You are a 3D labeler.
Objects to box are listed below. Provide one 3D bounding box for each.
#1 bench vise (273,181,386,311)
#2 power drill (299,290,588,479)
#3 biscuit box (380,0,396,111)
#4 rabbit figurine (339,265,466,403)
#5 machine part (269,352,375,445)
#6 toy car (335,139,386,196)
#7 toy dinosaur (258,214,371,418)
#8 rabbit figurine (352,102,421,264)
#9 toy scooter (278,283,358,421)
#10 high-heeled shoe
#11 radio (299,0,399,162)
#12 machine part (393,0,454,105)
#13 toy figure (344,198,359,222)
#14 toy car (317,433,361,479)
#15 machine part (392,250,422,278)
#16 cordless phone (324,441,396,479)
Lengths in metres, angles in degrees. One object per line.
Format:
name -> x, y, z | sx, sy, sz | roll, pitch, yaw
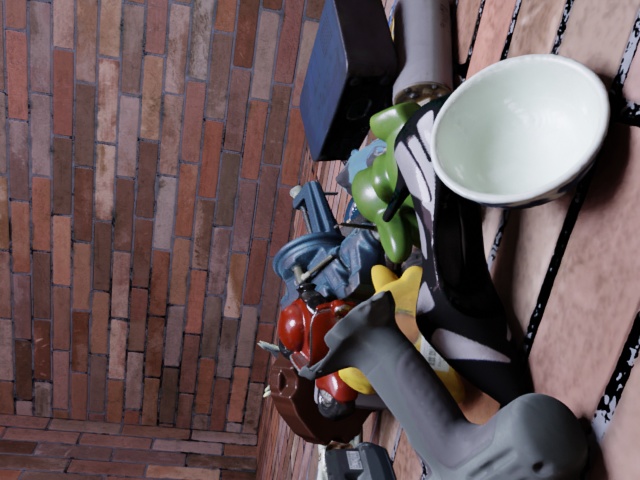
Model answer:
bench vise -> 0.007, -0.001, 0.772 | 0.223, 0.129, 0.241 | -55, 41, 41
power drill -> 0.075, 0.157, 0.424 | 0.207, 0.086, 0.232 | 52, 140, 24
biscuit box -> 0.130, -0.260, 0.798 | 0.059, 0.063, 0.202 | 130, 147, -78
rabbit figurine -> 0.088, 0.104, 0.592 | 0.173, 0.122, 0.162 | 70, -160, -64
machine part -> 0.015, 0.205, 0.780 | 0.056, 0.179, 0.179 | -11, 70, 53
toy car -> 0.099, -0.106, 0.752 | 0.103, 0.109, 0.161 | -65, 11, -20
toy dinosaur -> 0.002, 0.101, 0.904 | 0.131, 0.192, 0.404 | -143, 60, -79
rabbit figurine -> 0.103, -0.058, 0.614 | 0.170, 0.121, 0.159 | -27, 76, 62
toy scooter -> 0.002, 0.109, 0.643 | 0.184, 0.075, 0.135 | -131, 41, -56
high-heeled shoe -> 0.129, 0.001, 0.444 | 0.249, 0.086, 0.145 | 59, 138, 30
radio -> 0.032, -0.216, 0.757 | 0.229, 0.073, 0.131 | 114, 147, -62
machine part -> 0.134, -0.246, 0.702 | 0.079, 0.079, 0.243 | 115, 163, -65
toy figure -> 0.065, -0.007, 1.024 | 0.058, 0.064, 0.154 | 45, 132, 49
toy car -> 0.030, 0.364, 0.869 | 0.056, 0.073, 0.202 | 107, 168, -52
machine part -> 0.113, 0.059, 0.709 | 0.138, 0.039, 0.084 | 109, 172, -61
cordless phone -> 0.056, 0.387, 0.727 | 0.147, 0.089, 0.184 | -106, 14, -69
